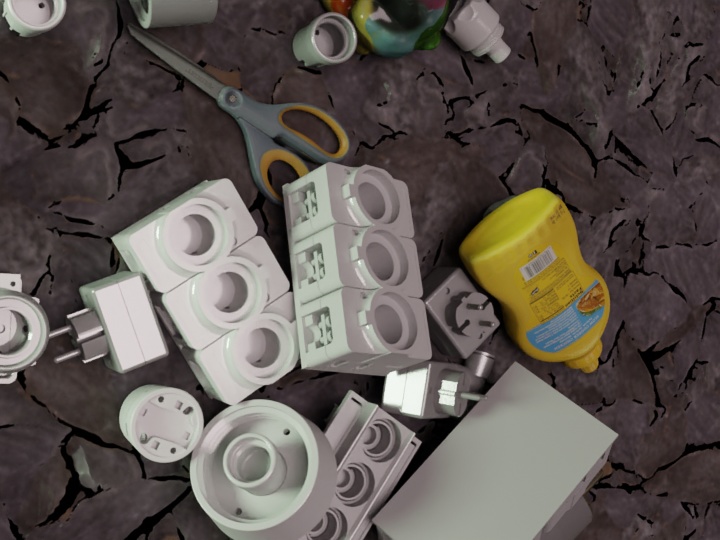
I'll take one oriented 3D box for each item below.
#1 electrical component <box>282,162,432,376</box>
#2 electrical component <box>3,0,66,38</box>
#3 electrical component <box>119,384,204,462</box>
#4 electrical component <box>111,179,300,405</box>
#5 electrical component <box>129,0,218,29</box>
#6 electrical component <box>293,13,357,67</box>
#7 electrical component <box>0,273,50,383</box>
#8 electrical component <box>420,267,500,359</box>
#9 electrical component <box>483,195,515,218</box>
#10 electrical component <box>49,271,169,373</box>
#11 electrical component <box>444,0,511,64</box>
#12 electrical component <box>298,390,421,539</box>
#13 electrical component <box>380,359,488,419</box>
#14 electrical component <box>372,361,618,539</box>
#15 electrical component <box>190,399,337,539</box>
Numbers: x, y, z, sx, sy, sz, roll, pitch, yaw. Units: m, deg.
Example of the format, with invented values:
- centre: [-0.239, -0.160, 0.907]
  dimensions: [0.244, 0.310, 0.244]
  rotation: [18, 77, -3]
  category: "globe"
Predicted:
- centre: [0.000, 0.000, 0.835]
  dimensions: [0.089, 0.062, 0.150]
  rotation: [10, 65, -43]
  category: "electrical component"
- centre: [-0.233, -0.186, 0.764]
  dimensions: [0.040, 0.046, 0.040]
  rotation: [-1, 92, -26]
  category: "electrical component"
- centre: [-0.152, 0.113, 0.811]
  dimensions: [0.055, 0.047, 0.055]
  rotation: [-1, 92, -26]
  category: "electrical component"
- centre: [-0.107, 0.016, 0.822]
  dimensions: [0.089, 0.062, 0.150]
  rotation: [-35, 106, -21]
  category: "electrical component"
- centre: [-0.148, -0.226, 0.774]
  dimensions: [0.060, 0.108, 0.108]
  rotation: [-16, 98, -19]
  category: "electrical component"
- centre: [-0.030, -0.183, 0.864]
  dimensions: [0.040, 0.046, 0.040]
  rotation: [-1, 91, -26]
  category: "electrical component"
- centre: [-0.251, 0.042, 0.755]
  dimensions: [0.058, 0.057, 0.078]
  rotation: [3, 90, -26]
  category: "electrical component"
- centre: [0.087, 0.037, 0.910]
  dimensions: [0.047, 0.077, 0.065]
  rotation: [-43, 109, -19]
  category: "electrical component"
- centre: [0.142, -0.051, 0.958]
  dimensions: [0.061, 0.035, 0.035]
  rotation: [-26, 102, -25]
  category: "electrical component"
- centre: [-0.191, 0.044, 0.790]
  dimensions: [0.077, 0.047, 0.065]
  rotation: [-22, 101, -24]
  category: "electrical component"
- centre: [0.104, -0.206, 0.931]
  dimensions: [0.062, 0.043, 0.043]
  rotation: [40, 74, -23]
  category: "electrical component"
- centre: [-0.017, 0.168, 0.870]
  dimensions: [0.079, 0.063, 0.121]
  rotation: [39, 75, -22]
  category: "electrical component"
- centre: [0.067, 0.100, 0.890]
  dimensions: [0.066, 0.077, 0.047]
  rotation: [15, 83, -64]
  category: "electrical component"
- centre: [0.112, 0.182, 0.891]
  dimensions: [0.105, 0.060, 0.186]
  rotation: [36, 66, 24]
  category: "electrical component"
- centre: [-0.076, 0.150, 0.810]
  dimensions: [0.108, 0.060, 0.108]
  rotation: [-4, 66, 9]
  category: "electrical component"
